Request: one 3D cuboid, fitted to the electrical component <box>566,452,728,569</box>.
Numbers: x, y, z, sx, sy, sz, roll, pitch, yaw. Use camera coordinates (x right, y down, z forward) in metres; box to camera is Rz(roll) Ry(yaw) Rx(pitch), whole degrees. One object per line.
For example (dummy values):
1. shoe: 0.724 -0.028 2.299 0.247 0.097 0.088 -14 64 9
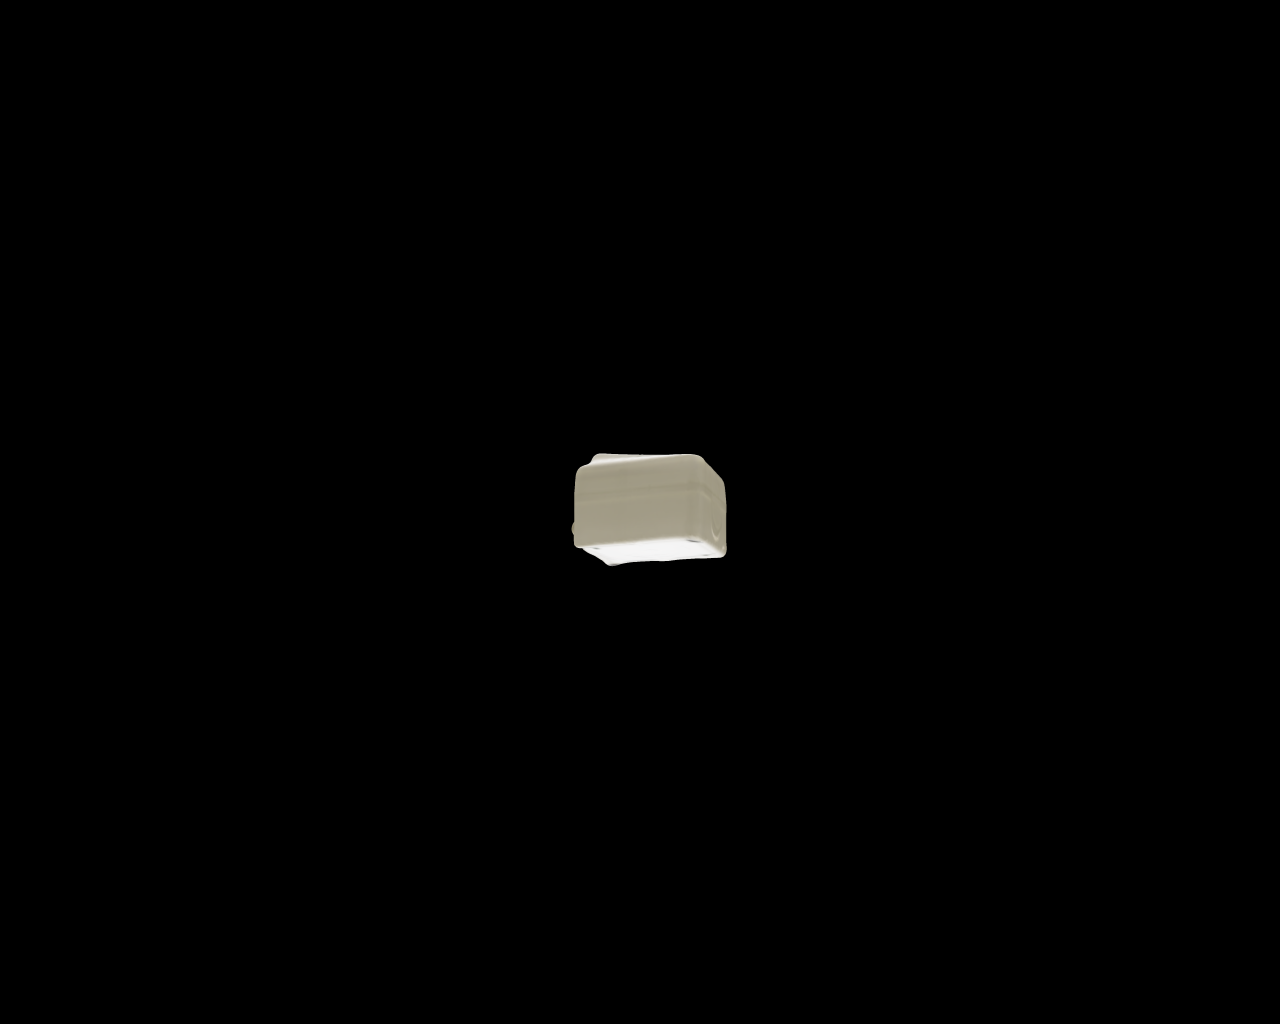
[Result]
1. electrical component: 0.001 -0.003 0.650 0.096 0.061 0.061 -5 -15 18
